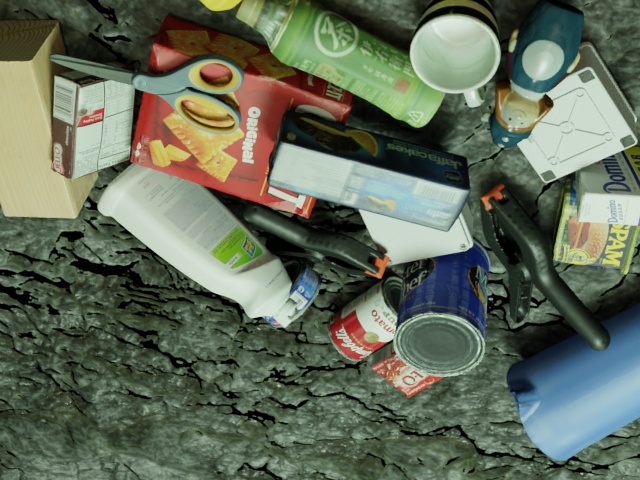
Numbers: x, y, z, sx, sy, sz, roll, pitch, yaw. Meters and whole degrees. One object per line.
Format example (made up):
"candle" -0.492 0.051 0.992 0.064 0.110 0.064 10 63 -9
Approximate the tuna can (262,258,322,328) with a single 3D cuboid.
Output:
"tuna can" -0.040 0.063 1.299 0.086 0.086 0.033 -32 117 32

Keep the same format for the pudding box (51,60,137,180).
"pudding box" -0.244 -0.130 1.153 0.039 0.089 0.113 27 122 26

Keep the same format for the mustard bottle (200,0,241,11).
"mustard bottle" -0.057 -0.306 0.991 0.192 0.058 0.096 -35 84 33

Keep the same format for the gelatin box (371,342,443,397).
"gelatin box" 0.122 0.158 1.383 0.073 0.030 0.089 38 128 -21

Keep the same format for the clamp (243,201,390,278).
"clamp" -0.008 0.001 1.217 0.172 0.039 0.120 13 167 26

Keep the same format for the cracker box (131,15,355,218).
"cracker box" -0.086 -0.128 1.151 0.213 0.072 0.164 18 131 -4

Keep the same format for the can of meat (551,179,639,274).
"can of meat" 0.304 -0.017 1.177 0.084 0.057 0.102 8 132 8

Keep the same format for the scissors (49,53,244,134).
"scissors" -0.163 -0.172 1.071 0.201 0.016 0.096 27 124 -13

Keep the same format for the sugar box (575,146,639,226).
"sugar box" 0.357 -0.056 1.107 0.176 0.093 0.048 5 130 7

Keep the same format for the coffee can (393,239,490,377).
"coffee can" 0.142 0.072 1.231 0.103 0.140 0.103 6 132 7

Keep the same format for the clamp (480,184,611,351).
"clamp" 0.242 0.033 1.200 0.165 0.036 0.210 23 145 57

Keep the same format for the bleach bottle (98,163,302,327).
"bleach bottle" -0.127 0.010 1.213 0.251 0.102 0.068 43 145 1

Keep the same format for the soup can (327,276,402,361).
"soup can" 0.068 0.097 1.318 0.068 0.068 0.102 38 127 -20

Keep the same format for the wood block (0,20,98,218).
"wood block" -0.322 -0.132 1.187 0.091 0.090 0.206 2 130 10

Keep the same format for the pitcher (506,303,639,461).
"pitcher" 0.361 0.157 1.280 0.243 0.149 0.145 -36 100 30
